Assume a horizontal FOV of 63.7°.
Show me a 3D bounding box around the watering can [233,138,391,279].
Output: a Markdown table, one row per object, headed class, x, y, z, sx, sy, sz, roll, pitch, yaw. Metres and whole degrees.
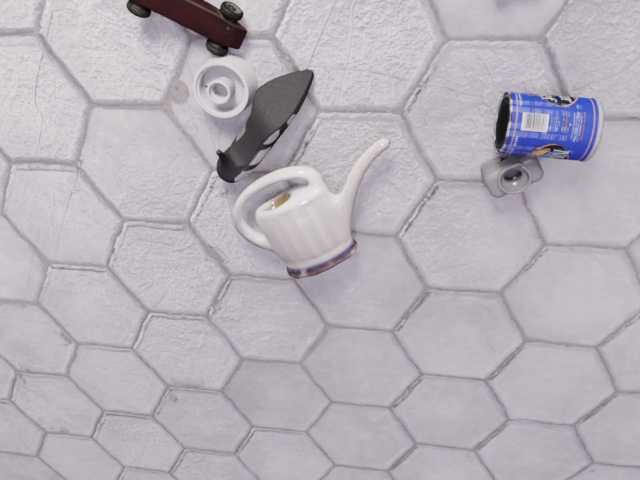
| class | x | y | z | sx | sy | sz | roll | pitch | yaw |
| --- | --- | --- | --- | --- | --- | --- | --- | --- | --- |
| watering can | 0.003 | -0.049 | 0.973 | 0.345 | 0.106 | 0.221 | -19 | 117 | 20 |
